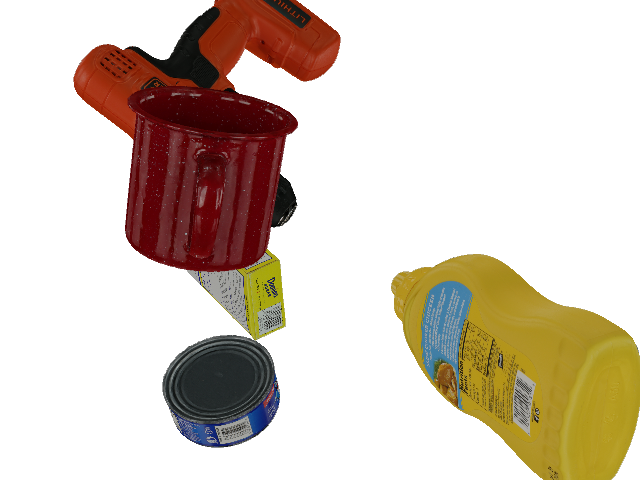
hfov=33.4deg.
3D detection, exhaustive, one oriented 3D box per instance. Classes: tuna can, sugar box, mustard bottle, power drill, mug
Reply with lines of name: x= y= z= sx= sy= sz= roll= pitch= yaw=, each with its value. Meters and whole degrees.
tuna can: x=-0.074 y=0.114 z=0.808 sx=0.086 sy=0.034 sz=0.086 roll=-6 pitch=41 yaw=5
sugar box: x=-0.102 y=0.020 z=1.137 sx=0.048 sy=0.093 sz=0.176 roll=-22 pitch=42 yaw=-24
mustard bottle: x=0.101 y=0.062 z=0.631 sx=0.058 sy=0.096 sz=0.192 roll=-13 pitch=27 yaw=-27
power drill: x=-0.061 y=-0.112 z=0.796 sx=0.187 sy=0.184 sz=0.057 roll=-51 pitch=-2 yaw=-41
mug: x=-0.062 y=-0.030 z=0.582 sx=0.093 sy=0.081 sz=0.117 roll=5 pitch=21 yaw=-12
